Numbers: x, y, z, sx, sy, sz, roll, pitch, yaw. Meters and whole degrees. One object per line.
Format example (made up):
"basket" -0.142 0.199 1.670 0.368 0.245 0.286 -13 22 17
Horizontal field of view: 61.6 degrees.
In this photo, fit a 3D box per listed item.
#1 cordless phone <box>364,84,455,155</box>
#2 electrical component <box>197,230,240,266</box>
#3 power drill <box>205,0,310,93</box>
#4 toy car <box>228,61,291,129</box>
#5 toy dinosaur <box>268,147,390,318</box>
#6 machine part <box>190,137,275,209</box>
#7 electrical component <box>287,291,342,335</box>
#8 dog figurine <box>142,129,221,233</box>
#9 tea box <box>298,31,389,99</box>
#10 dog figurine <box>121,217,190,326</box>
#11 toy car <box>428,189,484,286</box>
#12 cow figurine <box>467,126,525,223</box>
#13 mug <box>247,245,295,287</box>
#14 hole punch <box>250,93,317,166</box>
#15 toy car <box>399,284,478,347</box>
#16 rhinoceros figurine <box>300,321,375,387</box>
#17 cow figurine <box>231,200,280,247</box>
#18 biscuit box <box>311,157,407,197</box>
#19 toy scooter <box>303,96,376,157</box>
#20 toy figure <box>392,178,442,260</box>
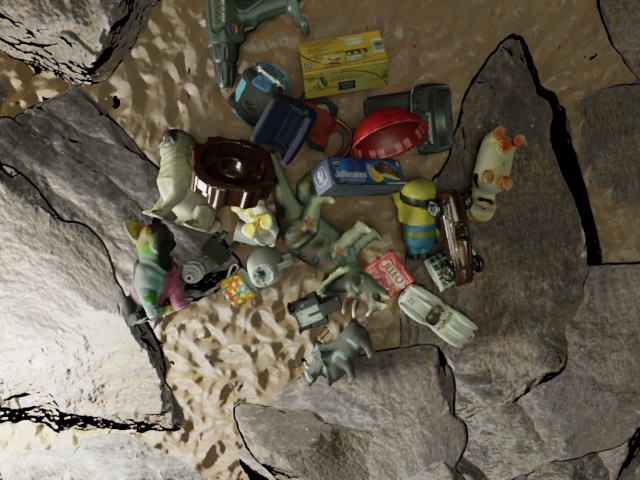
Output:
"cordless phone" 0.187 -0.247 1.129 0.184 0.089 0.146 -5 105 11
"electrical component" -0.228 0.026 1.198 0.063 0.021 0.094 43 98 -11
"power drill" -0.126 -0.427 1.072 0.207 0.086 0.231 -9 101 8
"toy car" -0.110 -0.299 1.081 0.109 0.161 0.103 35 56 -1
"toy dinosaur" -0.007 -0.007 1.146 0.405 0.131 0.192 41 96 4
"machine part" -0.176 -0.135 1.075 0.179 0.179 0.056 17 135 -6
"electrical component" -0.010 0.156 1.222 0.119 0.048 0.074 -28 103 4
"dog figurine" -0.269 -0.122 1.132 0.172 0.121 0.190 22 84 -40
"tea box" 0.046 -0.349 1.073 0.170 0.098 0.068 -8 147 2
"dog figurine" -0.370 0.061 1.159 0.192 0.108 0.219 -21 82 41
"toy car" 0.285 -0.005 1.109 0.089 0.053 0.202 -13 94 -21
"cow figurine" 0.355 -0.131 1.141 0.085 0.127 0.194 15 88 -6
"mug" -0.108 0.061 1.167 0.110 0.107 0.080 -11 105 3
"hole punch" -0.056 -0.210 1.037 0.092 0.116 0.142 35 111 15
"toy car" 0.272 0.174 1.232 0.201 0.056 0.073 34 100 -9
"rhinoceros figurine" 0.039 0.270 1.238 0.112 0.073 0.190 44 98 -12
"cow figurine" -0.139 -0.064 1.141 0.068 0.098 0.167 -32 61 5
"biscuit box" 0.081 -0.127 1.092 0.202 0.063 0.059 -5 73 -38
"toy scooter" 0.018 -0.209 1.125 0.184 0.075 0.135 33 98 -13
"toy figure" 0.216 -0.045 1.160 0.082 0.089 0.180 -9 101 -33
